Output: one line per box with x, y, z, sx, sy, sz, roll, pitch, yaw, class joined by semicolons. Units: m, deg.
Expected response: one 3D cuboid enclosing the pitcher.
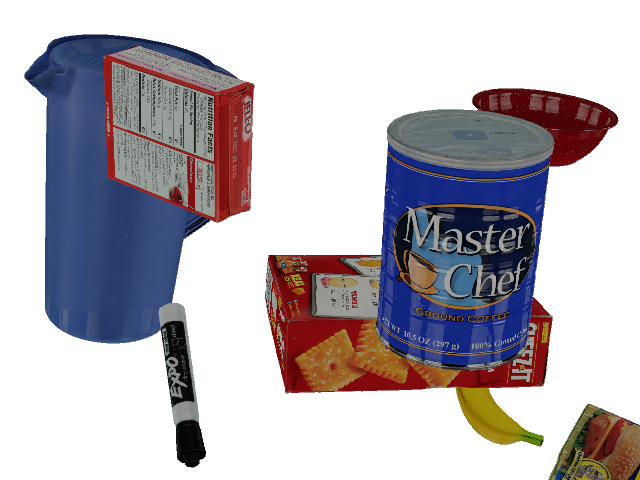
-0.158;-0.043;0.892;0.149;0.243;0.145;14;23;9;pitcher

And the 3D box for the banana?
0.189;0.179;1.225;0.069;0.037;0.198;10;25;-15;banana

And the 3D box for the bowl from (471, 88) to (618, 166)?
0.246;-0.124;1.196;0.162;0.055;0.162;5;23;-2;bowl

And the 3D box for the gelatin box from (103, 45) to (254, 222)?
-0.077;-0.058;0.576;0.089;0.073;0.030;22;32;31;gelatin box

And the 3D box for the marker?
-0.094;0.096;0.719;0.020;0.121;0.020;-9;-37;-7;marker

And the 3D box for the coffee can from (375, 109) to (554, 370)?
0.090;-0.003;0.685;0.103;0.140;0.103;2;23;-1;coffee can

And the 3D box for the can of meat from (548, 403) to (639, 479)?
0.218;0.176;0.785;0.084;0.057;0.101;22;39;23;can of meat

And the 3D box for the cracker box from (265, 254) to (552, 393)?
0.066;0.068;0.910;0.213;0.072;0.164;0;17;-9;cracker box
